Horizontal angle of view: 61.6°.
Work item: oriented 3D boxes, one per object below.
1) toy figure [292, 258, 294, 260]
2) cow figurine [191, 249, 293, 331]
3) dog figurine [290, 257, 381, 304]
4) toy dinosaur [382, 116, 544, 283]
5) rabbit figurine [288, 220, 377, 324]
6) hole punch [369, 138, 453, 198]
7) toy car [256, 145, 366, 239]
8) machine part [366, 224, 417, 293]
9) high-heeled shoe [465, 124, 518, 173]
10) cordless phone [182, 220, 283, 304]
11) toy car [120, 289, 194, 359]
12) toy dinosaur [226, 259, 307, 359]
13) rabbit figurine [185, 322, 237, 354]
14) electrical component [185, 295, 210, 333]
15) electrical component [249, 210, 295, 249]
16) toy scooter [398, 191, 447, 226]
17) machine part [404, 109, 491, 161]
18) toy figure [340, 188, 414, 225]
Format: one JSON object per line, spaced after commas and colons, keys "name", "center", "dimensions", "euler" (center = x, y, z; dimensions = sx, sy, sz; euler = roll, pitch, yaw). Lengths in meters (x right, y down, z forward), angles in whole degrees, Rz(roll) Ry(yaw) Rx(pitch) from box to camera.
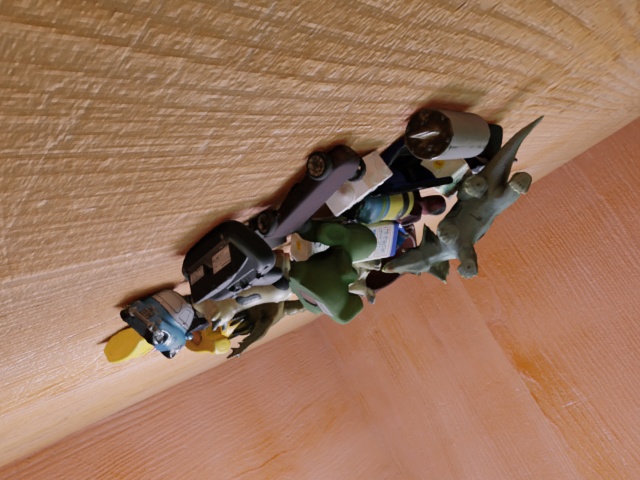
{"name": "toy figure", "center": [-0.002, -0.002, 1.124], "dimensions": [0.057, 0.064, 0.154], "euler": [26, 131, -26]}
{"name": "cow figurine", "center": [-0.145, 0.095, 1.000], "dimensions": [0.195, 0.127, 0.085], "euler": [-12, 167, 4]}
{"name": "dog figurine", "center": [0.014, 0.057, 1.113], "dimensions": [0.191, 0.121, 0.172], "euler": [5, -175, -9]}
{"name": "toy dinosaur", "center": [0.299, -0.057, 1.063], "dimensions": [0.404, 0.131, 0.192], "euler": [-52, -175, 7]}
{"name": "rabbit figurine", "center": [0.022, 0.031, 0.925], "dimensions": [0.170, 0.159, 0.121], "euler": [-50, -153, -21]}
{"name": "hole punch", "center": [0.148, -0.122, 0.913], "dimensions": [0.116, 0.092, 0.142], "euler": [-13, -177, 42]}
{"name": "toy car", "center": [-0.019, -0.067, 0.787], "dimensions": [0.089, 0.053, 0.202], "euler": [-9, 154, -46]}
{"name": "machine part", "center": [0.138, 0.031, 1.312], "dimensions": [0.201, 0.087, 0.201], "euler": [-31, 137, -12]}
{"name": "high-heeled shoe", "center": [0.320, -0.188, 1.142], "dimensions": [0.145, 0.086, 0.248], "euler": [2, 171, 39]}
{"name": "cordless phone", "center": [-0.108, 0.042, 0.851], "dimensions": [0.146, 0.089, 0.184], "euler": [-35, 152, 33]}
{"name": "toy car", "center": [-0.285, 0.139, 0.974], "dimensions": [0.103, 0.109, 0.161], "euler": [-49, 164, -20]}
{"name": "toy dinosaur", "center": [-0.125, 0.141, 1.168], "dimensions": [0.199, 0.105, 0.471], "euler": [-26, -172, -1]}
{"name": "rabbit figurine", "center": [-0.264, 0.231, 1.365], "dimensions": [0.162, 0.122, 0.173], "euler": [-30, 171, 32]}
{"name": "electrical component", "center": [-0.271, 0.155, 1.114], "dimensions": [0.048, 0.075, 0.119], "euler": [-32, 173, 15]}
{"name": "electrical component", "center": [-0.091, -0.013, 0.887], "dimensions": [0.102, 0.045, 0.078], "euler": [-30, 141, -10]}
{"name": "toy scooter", "center": [0.168, -0.071, 1.145], "dimensions": [0.184, 0.075, 0.135], "euler": [-12, 166, 28]}
{"name": "machine part", "center": [0.203, -0.164, 0.843], "dimensions": [0.079, 0.079, 0.243], "euler": [-37, 168, 35]}
{"name": "toy figure", "center": [0.104, -0.069, 0.994], "dimensions": [0.082, 0.089, 0.180], "euler": [-31, 173, 37]}
